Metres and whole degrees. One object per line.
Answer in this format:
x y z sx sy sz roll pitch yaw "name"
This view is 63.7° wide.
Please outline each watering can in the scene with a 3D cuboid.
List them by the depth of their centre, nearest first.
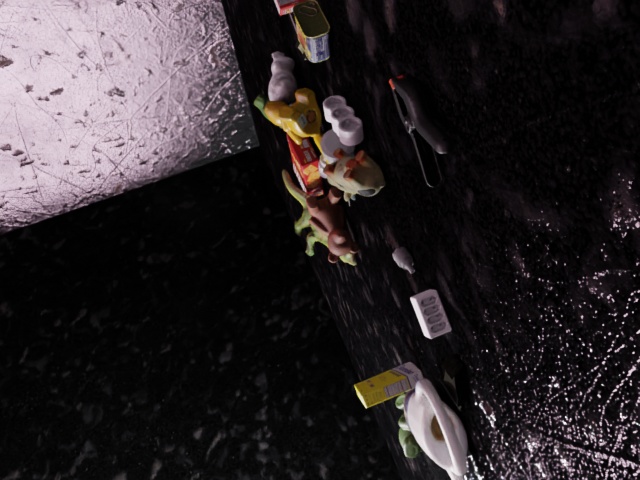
0.287 0.479 1.189 0.223 0.104 0.348 143 107 -84 "watering can"

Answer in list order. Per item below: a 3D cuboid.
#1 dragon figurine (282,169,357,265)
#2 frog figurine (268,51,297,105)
0.005 -0.088 1.749 0.240 0.124 0.410 -25 92 55 "dragon figurine"
-0.116 -0.478 1.541 0.158 0.122 0.139 60 -165 -14 "frog figurine"
